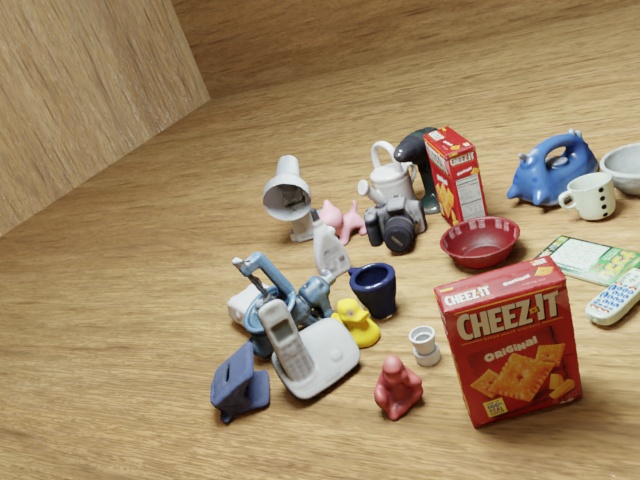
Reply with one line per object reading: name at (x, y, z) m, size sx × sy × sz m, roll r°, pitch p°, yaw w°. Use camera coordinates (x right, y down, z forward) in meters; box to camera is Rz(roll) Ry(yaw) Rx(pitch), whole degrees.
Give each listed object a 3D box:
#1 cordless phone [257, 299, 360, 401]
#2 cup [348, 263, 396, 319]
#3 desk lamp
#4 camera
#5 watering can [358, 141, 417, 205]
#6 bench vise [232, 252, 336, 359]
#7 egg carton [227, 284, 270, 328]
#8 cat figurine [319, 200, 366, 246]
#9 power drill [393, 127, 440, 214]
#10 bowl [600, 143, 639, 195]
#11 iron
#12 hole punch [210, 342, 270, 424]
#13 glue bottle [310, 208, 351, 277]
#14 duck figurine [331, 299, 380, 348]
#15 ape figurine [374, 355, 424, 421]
cordless phone at (-0.022, 0.167, 0.983) m, size 0.148 × 0.185 × 0.093 m, roll -32°, pitch 29°, yaw -23°
cup at (0.103, 0.102, 1.122) m, size 0.092 × 0.095 × 0.117 m, roll -34°, pitch 30°, yaw -26°
desk lamp at (-0.064, -0.102, 1.488) m, size 0.117 × 0.214 × 0.203 m, roll -14°, pitch 27°, yaw 11°
camera at (0.168, -0.036, 1.334) m, size 0.143 × 0.101 × 0.137 m, roll -10°, pitch 28°, yaw 19°
watering can at (0.174, -0.155, 1.450) m, size 0.100 × 0.194 × 0.173 m, roll 2°, pitch 34°, yaw 37°
bench vise at (-0.077, 0.097, 1.113) m, size 0.121 × 0.220 × 0.208 m, roll 11°, pitch 39°, yaw 45°
egg carton at (-0.130, 0.148, 1.221) m, size 0.107 × 0.069 × 0.149 m, roll -35°, pitch 30°, yaw -28°
cat figurine at (0.048, -0.052, 1.425) m, size 0.128 × 0.118 × 0.067 m, roll -30°, pitch 28°, yaw -19°
power drill at (0.257, -0.175, 1.415) m, size 0.075 × 0.209 × 0.230 m, roll -1°, pitch 32°, yaw 32°
bowl at (0.686, -0.142, 1.214) m, size 0.167 × 0.075 × 0.167 m, roll -15°, pitch 27°, yaw 8°
iron at (0.543, -0.180, 1.308) m, size 0.259 × 0.142 × 0.118 m, roll -31°, pitch 29°, yaw -21°
hole punch at (-0.149, 0.250, 1.016) m, size 0.101 × 0.091 × 0.108 m, roll -19°, pitch 27°, yaw 1°
glue bottle at (0.012, 0.005, 1.281) m, size 0.078 × 0.173 × 0.037 m, roll -28°, pitch 28°, yaw -16°
duck figurine at (0.057, 0.148, 1.076) m, size 0.104 × 0.086 × 0.078 m, roll 8°, pitch 38°, yaw 43°
ape figurine at (0.118, 0.220, 0.892) m, size 0.077 × 0.092 × 0.076 m, roll -12°, pitch 28°, yaw 16°
